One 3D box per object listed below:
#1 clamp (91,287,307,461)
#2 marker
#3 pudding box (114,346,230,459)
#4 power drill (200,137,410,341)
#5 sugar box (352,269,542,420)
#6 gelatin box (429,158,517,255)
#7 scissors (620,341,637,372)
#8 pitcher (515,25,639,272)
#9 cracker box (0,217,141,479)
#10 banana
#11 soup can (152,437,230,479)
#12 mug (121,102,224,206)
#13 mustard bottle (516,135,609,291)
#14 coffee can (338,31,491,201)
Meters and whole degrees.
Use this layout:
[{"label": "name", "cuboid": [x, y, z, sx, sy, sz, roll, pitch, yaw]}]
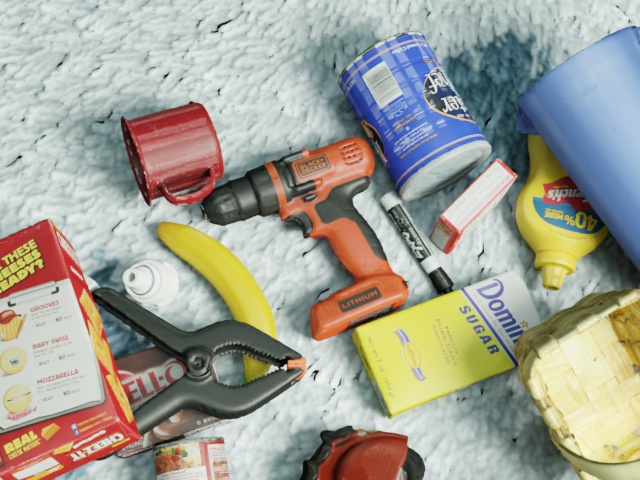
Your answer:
[{"label": "clamp", "cuboid": [-0.119, 0.111, 0.992, 0.210, 0.036, 0.164, -7, 67, -8]}, {"label": "marker", "cuboid": [0.100, 0.004, 1.089, 0.020, 0.020, 0.121, -29, 77, -11]}, {"label": "pudding box", "cuboid": [-0.151, 0.148, 1.019, 0.113, 0.039, 0.090, -17, 74, -9]}, {"label": "power drill", "cuboid": [-0.007, 0.001, 1.063, 0.184, 0.057, 0.188, -21, 76, -8]}, {"label": "sugar box", "cuboid": [0.130, 0.101, 1.048, 0.176, 0.048, 0.093, -21, 77, -8]}, {"label": "gelatin box", "cuboid": [0.153, -0.034, 1.075, 0.030, 0.073, 0.089, 43, 76, 10]}, {"label": "scissors", "cuboid": [0.323, 0.162, 1.057, 0.096, 0.016, 0.202, -11, 74, -5]}, {"label": "pitcher", "cuboid": [0.312, -0.076, 1.004, 0.145, 0.149, 0.243, -29, 81, -16]}, {"label": "cracker box", "cuboid": [-0.272, 0.110, 0.945, 0.164, 0.072, 0.214, -25, 62, -2]}, {"label": "banana", "cuboid": [-0.092, 0.056, 1.052, 0.069, 0.037, 0.198, -25, 76, -11]}, {"label": "soup can", "cuboid": [-0.114, 0.237, 0.980, 0.068, 0.068, 0.102, -8, 75, -6]}, {"label": "mug", "cuboid": [-0.142, -0.081, 1.059, 0.081, 0.093, 0.117, -18, 50, -14]}, {"label": "mustard bottle", "cuboid": [0.251, -0.041, 1.091, 0.096, 0.058, 0.191, 15, 73, -5]}, {"label": "coffee can", "cuboid": [0.095, -0.125, 1.084, 0.102, 0.103, 0.140, -26, 76, -11]}]
